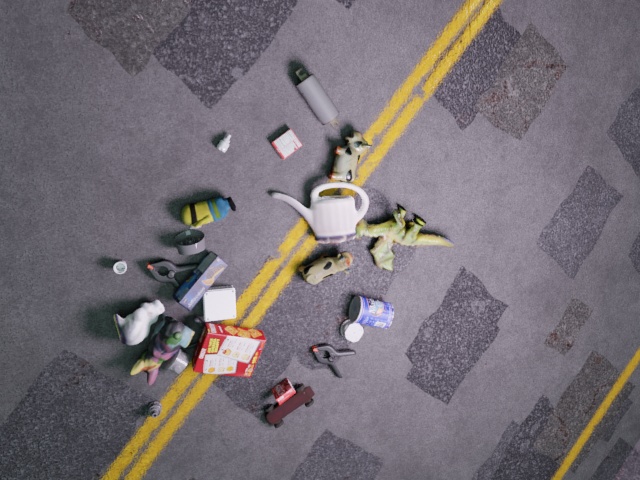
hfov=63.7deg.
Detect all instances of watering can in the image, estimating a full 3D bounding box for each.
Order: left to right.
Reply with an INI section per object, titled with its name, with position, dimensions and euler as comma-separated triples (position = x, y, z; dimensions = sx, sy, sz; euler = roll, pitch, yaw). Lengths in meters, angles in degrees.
[watering can]
position = 0.006, -0.093, 1.850
dimensions = 0.348, 0.105, 0.223
euler = -5, 99, -4

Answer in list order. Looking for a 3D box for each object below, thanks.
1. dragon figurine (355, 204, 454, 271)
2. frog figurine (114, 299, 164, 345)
[dragon figurine]
position = 0.301, 0.011, 1.970
dimensions = 0.408, 0.124, 0.240
euler = 31, 104, -17
[frog figurine]
position = -0.587, 0.272, 1.697
dimensions = 0.160, 0.125, 0.134
euler = -16, 136, -24
